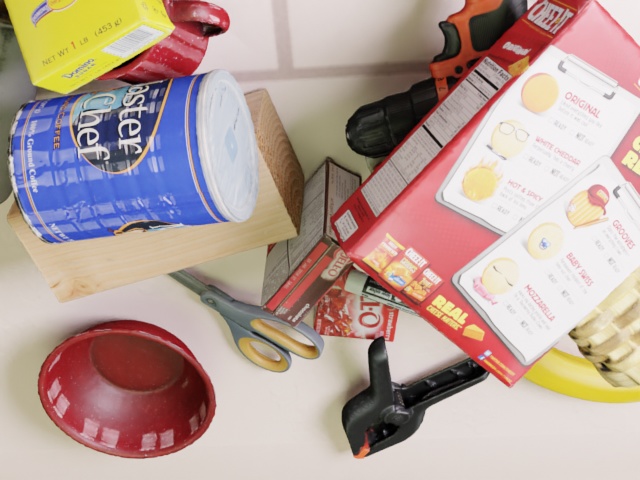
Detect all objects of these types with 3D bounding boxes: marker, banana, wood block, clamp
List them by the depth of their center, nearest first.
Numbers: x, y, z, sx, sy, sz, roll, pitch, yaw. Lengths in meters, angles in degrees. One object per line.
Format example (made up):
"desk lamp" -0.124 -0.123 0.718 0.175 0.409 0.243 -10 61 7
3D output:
"wood block" -0.124 -0.034 0.842 0.206 0.090 0.091 -16 123 14
"marker" 0.079 0.053 0.880 0.121 0.020 0.020 20 126 11
"banana" 0.233 0.113 0.965 0.197 0.037 0.070 24 125 -14
"clamp" 0.080 0.149 0.991 0.120 0.039 0.172 11 138 -12

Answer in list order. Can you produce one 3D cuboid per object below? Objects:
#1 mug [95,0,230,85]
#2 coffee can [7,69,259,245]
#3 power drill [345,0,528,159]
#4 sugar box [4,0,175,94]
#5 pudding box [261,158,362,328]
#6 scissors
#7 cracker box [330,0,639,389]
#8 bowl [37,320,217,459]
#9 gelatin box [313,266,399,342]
"mug" -0.118 -0.151 0.742 0.117 0.081 0.093 -2 87 20
"coffee can" -0.124 -0.055 0.726 0.140 0.102 0.103 -7 125 15
"power drill" 0.086 -0.158 0.733 0.184 0.057 0.187 -15 106 12
"sugar box" -0.168 -0.195 0.693 0.093 0.048 0.176 -25 81 18
"pudding box" -0.006 0.001 0.847 0.039 0.113 0.090 30 122 -20
"scissors" -0.093 0.064 0.954 0.202 0.016 0.096 25 142 1
"cracker box" 0.137 -0.032 0.694 0.164 0.072 0.214 39 102 -25
"bowl" -0.173 0.127 0.980 0.162 0.055 0.162 1 126 1
"gelatin box" 0.034 0.045 0.929 0.073 0.030 0.089 5 126 -2
